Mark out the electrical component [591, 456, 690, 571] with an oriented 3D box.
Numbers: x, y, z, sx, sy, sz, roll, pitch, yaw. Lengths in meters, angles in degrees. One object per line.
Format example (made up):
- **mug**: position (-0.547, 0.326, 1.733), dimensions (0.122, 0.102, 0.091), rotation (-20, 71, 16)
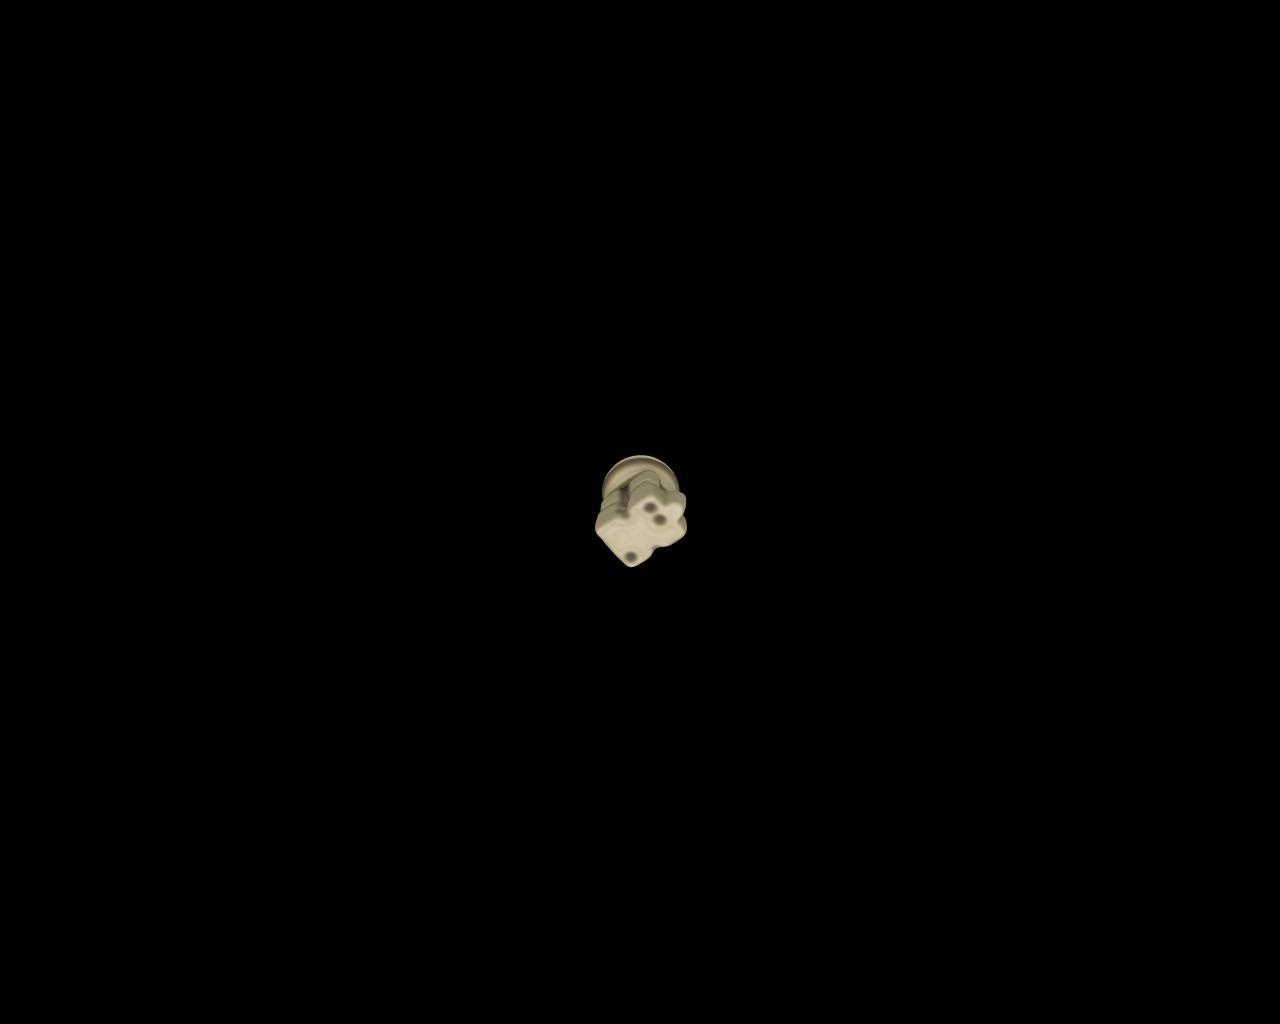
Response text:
- **electrical component**: position (0.001, -0.003, 0.650), dimensions (0.066, 0.048, 0.055), rotation (-32, 26, 18)
